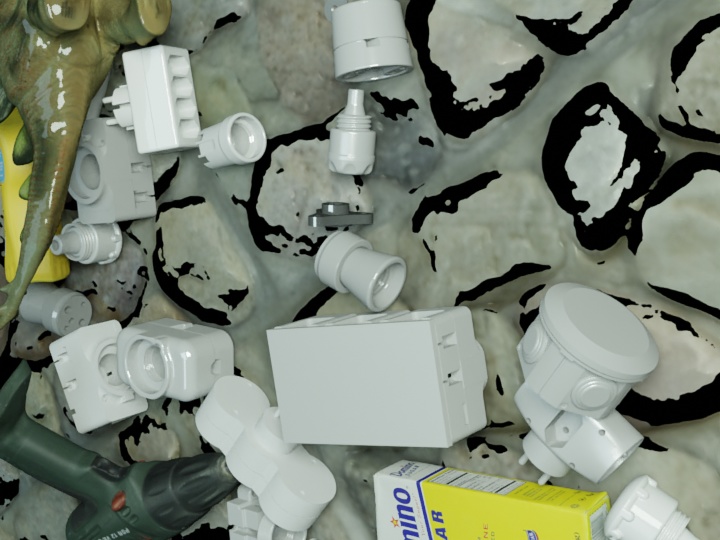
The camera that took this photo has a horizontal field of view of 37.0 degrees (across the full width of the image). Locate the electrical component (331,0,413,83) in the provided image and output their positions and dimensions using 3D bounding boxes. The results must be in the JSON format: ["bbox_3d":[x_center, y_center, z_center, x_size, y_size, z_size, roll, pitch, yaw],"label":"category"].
[{"bbox_3d":[0.007,-0.161,0.759,0.055,0.055,0.047,-8,90,38],"label":"electrical component"}]

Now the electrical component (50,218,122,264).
[{"bbox_3d":[-0.250,-0.026,0.973,0.048,0.062,0.048,8,103,36],"label":"electrical component"}]

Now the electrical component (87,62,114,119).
[{"bbox_3d":[-0.263,-0.170,0.967,0.079,0.044,0.077,35,117,28],"label":"electrical component"}]

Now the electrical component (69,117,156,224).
[{"bbox_3d":[-0.221,-0.087,0.943,0.050,0.056,0.089,-1,98,37],"label":"electrical component"}]

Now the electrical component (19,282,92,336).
[{"bbox_3d":[-0.290,0.037,1.026,0.055,0.045,0.045,17,109,33],"label":"electrical component"}]

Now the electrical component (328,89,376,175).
[{"bbox_3d":[-0.005,-0.102,0.791,0.035,0.035,0.061,12,103,35],"label":"electrical component"}]

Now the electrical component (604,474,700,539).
[{"bbox_3d":[0.191,0.165,0.686,0.062,0.048,0.048,34,117,20],"label":"electrical component"}]

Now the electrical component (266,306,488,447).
[{"bbox_3d":[0.013,0.078,0.793,0.150,0.062,0.089,-6,95,38],"label":"electrical component"}]

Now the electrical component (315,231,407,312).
[{"bbox_3d":[0.000,0.000,0.799,0.055,0.045,0.045,29,114,30],"label":"electrical component"}]

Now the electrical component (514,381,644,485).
[{"bbox_3d":[0.135,0.111,0.717,0.077,0.043,0.079,46,122,21],"label":"electrical component"}]

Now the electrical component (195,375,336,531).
[{"bbox_3d":[-0.070,0.136,0.872,0.138,0.052,0.073,47,122,21],"label":"electrical component"}]

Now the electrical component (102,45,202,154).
[{"bbox_3d":[-0.180,-0.138,0.896,0.076,0.047,0.083,-7,94,19],"label":"electrical component"}]

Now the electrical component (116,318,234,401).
[{"bbox_3d":[-0.163,0.077,0.928,0.095,0.059,0.053,9,104,36],"label":"electrical component"}]

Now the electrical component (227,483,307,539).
[{"bbox_3d":[-0.078,0.215,0.898,0.055,0.048,0.066,4,101,44],"label":"electrical component"}]

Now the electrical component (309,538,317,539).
[{"bbox_3d":[-0.021,0.241,0.861,0.062,0.043,0.043,38,119,27],"label":"electrical component"}]

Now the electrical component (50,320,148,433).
[{"bbox_3d":[-0.239,0.097,0.995,0.056,0.050,0.089,-25,83,38],"label":"electrical component"}]

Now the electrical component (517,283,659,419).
[{"bbox_3d":[0.142,0.050,0.679,0.080,0.080,0.051,44,127,23],"label":"electrical component"}]

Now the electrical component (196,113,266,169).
[{"bbox_3d":[-0.105,-0.102,0.864,0.046,0.040,0.040,-9,93,44],"label":"electrical component"}]
